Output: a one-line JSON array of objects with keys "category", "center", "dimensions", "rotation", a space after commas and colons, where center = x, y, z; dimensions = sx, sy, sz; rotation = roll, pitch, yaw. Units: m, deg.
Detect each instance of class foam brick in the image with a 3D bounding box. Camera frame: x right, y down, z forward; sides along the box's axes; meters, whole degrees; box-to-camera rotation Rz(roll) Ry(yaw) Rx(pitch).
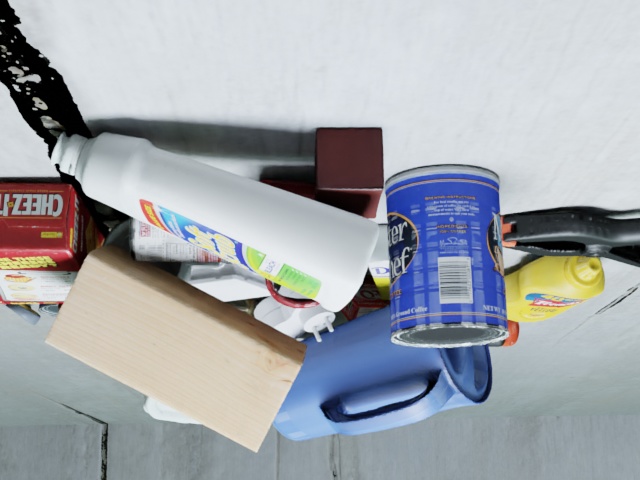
[{"category": "foam brick", "center": [0.021, -0.052, 0.846], "dimensions": [0.053, 0.051, 0.078], "rotation": [1, 164, -2]}]

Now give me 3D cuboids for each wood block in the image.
[{"category": "wood block", "center": [-0.124, 0.092, 0.950], "dimensions": [0.206, 0.091, 0.090], "rotation": [27, -174, 0]}]

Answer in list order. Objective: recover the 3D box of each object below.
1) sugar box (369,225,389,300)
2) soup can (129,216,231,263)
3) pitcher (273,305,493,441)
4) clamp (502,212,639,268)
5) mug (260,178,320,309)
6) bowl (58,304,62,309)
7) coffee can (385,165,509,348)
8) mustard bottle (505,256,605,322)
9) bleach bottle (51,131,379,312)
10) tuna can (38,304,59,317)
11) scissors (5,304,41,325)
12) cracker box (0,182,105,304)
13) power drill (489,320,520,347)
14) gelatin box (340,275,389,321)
[{"category": "sugar box", "center": [0.103, 0.026, 1.151], "dimensions": [0.093, 0.048, 0.176], "rotation": [-4, 166, 9]}, {"category": "soup can", "center": [-0.115, -0.014, 0.947], "dimensions": [0.102, 0.068, 0.068], "rotation": [1, 165, -5]}, {"category": "pitcher", "center": [0.054, 0.149, 1.169], "dimensions": [0.243, 0.145, 0.149], "rotation": [-21, 159, 28]}, {"category": "clamp", "center": [0.280, 0.000, 1.080], "dimensions": [0.210, 0.036, 0.164], "rotation": [1, 165, -1]}, {"category": "mug", "center": [-0.018, 0.002, 0.928], "dimensions": [0.081, 0.117, 0.093], "rotation": [6, 169, -6]}, {"category": "bowl", "center": [-0.205, 0.062, 1.184], "dimensions": [0.162, 0.055, 0.162], "rotation": [13, -171, -2]}, {"category": "coffee can", "center": [0.110, 0.017, 0.934], "dimensions": [0.103, 0.140, 0.103], "rotation": [-1, 165, 0]}, {"category": "mustard bottle", "center": [0.271, 0.050, 1.226], "dimensions": [0.096, 0.058, 0.192], "rotation": [6, 164, -12]}, {"category": "bleach bottle", "center": [-0.085, -0.023, 0.829], "dimensions": [0.250, 0.068, 0.103], "rotation": [21, 163, -4]}, {"category": "tuna can", "center": [-0.305, 0.073, 1.325], "dimensions": [0.086, 0.034, 0.086], "rotation": [-1, 165, 0]}, {"category": "scissors", "center": [-0.369, 0.088, 1.340], "dimensions": [0.096, 0.016, 0.201], "rotation": [31, 171, 16]}, {"category": "cracker box", "center": [-0.296, 0.007, 1.009], "dimensions": [0.164, 0.072, 0.214], "rotation": [0, 164, -2]}, {"category": "power drill", "center": [0.161, 0.141, 1.424], "dimensions": [0.185, 0.057, 0.187], "rotation": [-1, -161, 22]}, {"category": "gelatin box", "center": [0.063, 0.071, 1.263], "dimensions": [0.089, 0.030, 0.073], "rotation": [3, -152, -29]}]
